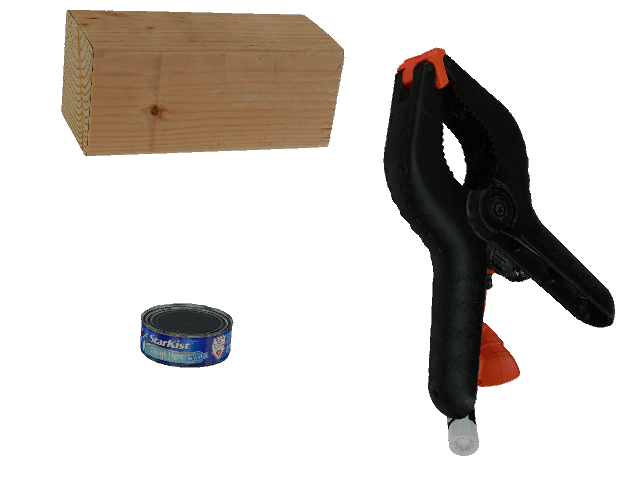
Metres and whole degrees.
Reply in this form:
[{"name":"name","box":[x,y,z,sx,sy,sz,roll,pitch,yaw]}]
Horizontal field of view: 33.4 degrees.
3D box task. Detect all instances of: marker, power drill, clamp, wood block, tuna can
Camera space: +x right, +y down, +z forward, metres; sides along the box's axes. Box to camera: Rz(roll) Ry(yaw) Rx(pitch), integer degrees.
[{"name":"marker","box":[0.093,0.097,0.723,0.020,0.020,0.121,0,32,4]},{"name":"power drill","box":[0.173,0.055,1.119,0.057,0.188,0.184,-10,25,-14]},{"name":"clamp","box":[0.070,-0.003,0.513,0.120,0.171,0.039,-36,10,-35]},{"name":"wood block","box":[-0.096,-0.129,0.867,0.205,0.091,0.090,-4,32,-25]},{"name":"tuna can","box":[-0.126,0.088,0.998,0.086,0.034,0.086,5,15,-2]}]
